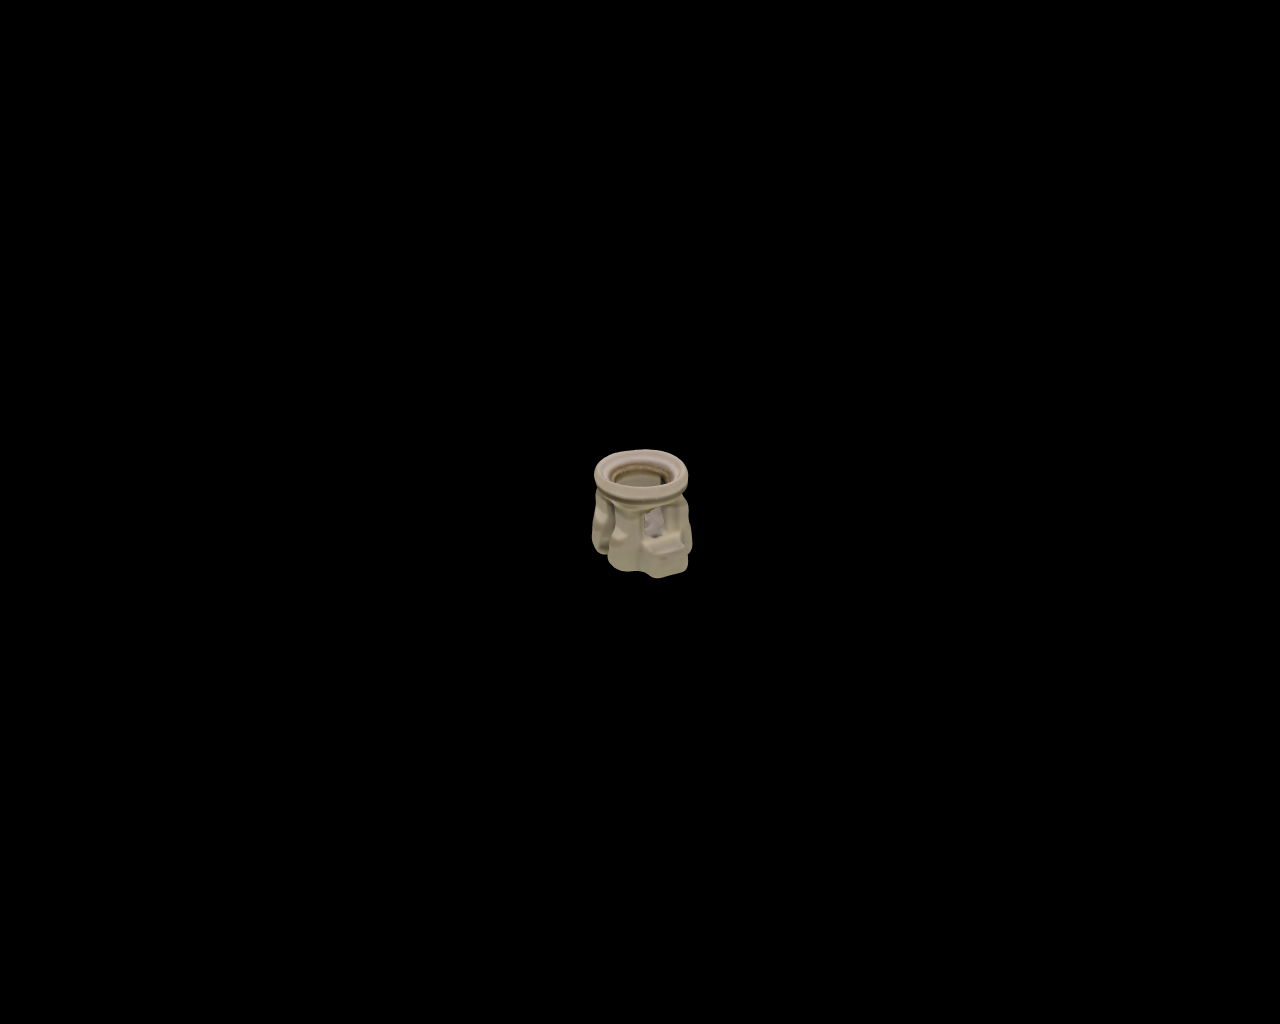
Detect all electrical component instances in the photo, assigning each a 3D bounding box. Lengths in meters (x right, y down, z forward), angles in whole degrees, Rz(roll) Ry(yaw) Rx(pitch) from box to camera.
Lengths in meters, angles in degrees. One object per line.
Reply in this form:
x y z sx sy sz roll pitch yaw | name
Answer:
0.001 -0.003 0.650 0.058 0.056 0.078 -14 32 -24 | electrical component
